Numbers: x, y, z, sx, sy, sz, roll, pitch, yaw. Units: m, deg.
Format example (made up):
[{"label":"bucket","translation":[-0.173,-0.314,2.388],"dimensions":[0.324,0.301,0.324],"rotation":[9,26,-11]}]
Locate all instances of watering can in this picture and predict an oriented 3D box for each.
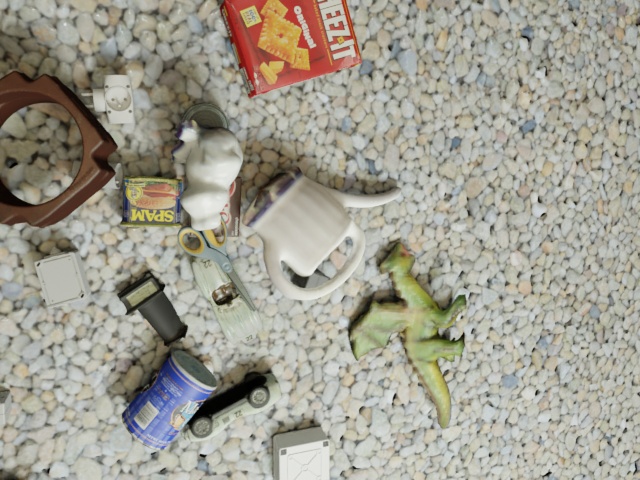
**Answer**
[{"label":"watering can","translation":[0.003,-0.048,0.961],"dimensions":[0.224,0.102,0.354],"rotation":[43,56,-3]}]

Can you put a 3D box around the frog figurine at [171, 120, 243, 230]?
[{"label":"frog figurine","translation":[-0.174,-0.101,0.837],"dimensions":[0.123,0.135,0.161],"rotation":[-9,71,-47]}]

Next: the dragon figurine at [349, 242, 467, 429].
[{"label":"dragon figurine","translation":[0.182,0.211,1.094],"dimensions":[0.243,0.123,0.408],"rotation":[3,97,-1]}]
